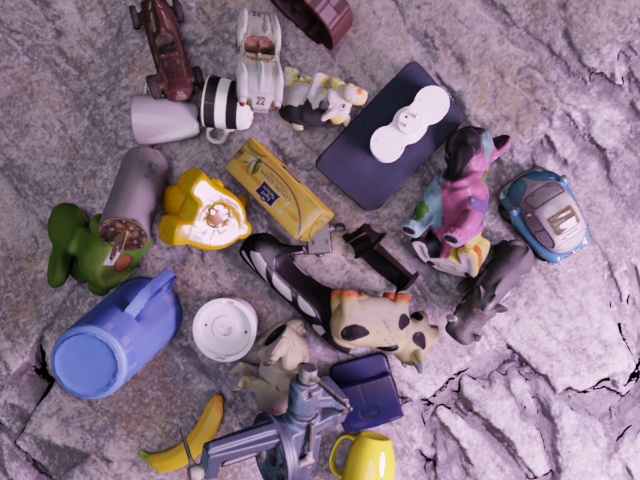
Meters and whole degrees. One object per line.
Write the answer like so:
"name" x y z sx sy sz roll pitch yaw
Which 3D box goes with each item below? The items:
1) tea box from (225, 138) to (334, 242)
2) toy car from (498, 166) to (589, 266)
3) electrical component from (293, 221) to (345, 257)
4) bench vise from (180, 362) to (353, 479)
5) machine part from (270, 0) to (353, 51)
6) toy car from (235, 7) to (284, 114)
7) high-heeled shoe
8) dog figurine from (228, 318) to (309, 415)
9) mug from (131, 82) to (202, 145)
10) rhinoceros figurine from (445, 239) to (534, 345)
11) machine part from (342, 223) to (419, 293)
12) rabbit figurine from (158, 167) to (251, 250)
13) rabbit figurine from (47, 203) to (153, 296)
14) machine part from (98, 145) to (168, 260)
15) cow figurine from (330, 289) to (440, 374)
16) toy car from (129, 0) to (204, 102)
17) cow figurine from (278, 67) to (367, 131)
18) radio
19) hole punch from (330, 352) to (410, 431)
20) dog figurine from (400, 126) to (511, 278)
"tea box" -0.063 -0.079 0.874 0.068 0.098 0.170 -45 82 6
"toy car" 0.364 -0.036 0.854 0.109 0.103 0.161 -32 89 7
"electrical component" -0.002 -0.003 0.924 0.094 0.021 0.063 -5 94 4
"bench vise" -0.074 0.289 0.786 0.240 0.129 0.223 -7 128 -31
"machine part" -0.023 -0.374 0.828 0.179 0.179 0.056 42 94 1
"toy car" -0.098 -0.287 0.858 0.073 0.056 0.202 3 63 -15
"high-heeled shoe" -0.045 0.096 0.921 0.145 0.086 0.248 -8 114 37
"dog figurine" -0.040 0.249 0.918 0.172 0.121 0.190 -42 104 9
"mug" -0.255 -0.214 0.906 0.107 0.081 0.109 1 87 -6
"rhinoceros figurine" 0.275 0.086 0.865 0.073 0.112 0.190 40 88 -1
"machine part" 0.104 0.031 0.898 0.139 0.084 0.039 44 54 -9
"rabbit figurine" -0.193 -0.055 0.881 0.162 0.173 0.121 7 98 -41
"rabbit figurine" -0.400 0.009 0.928 0.170 0.121 0.159 32 102 20
"machine part" -0.294 -0.069 0.858 0.079 0.243 0.079 1 138 1
"cow figurine" 0.109 0.147 0.876 0.195 0.085 0.127 8 86 -21
"toy car" -0.252 -0.318 0.878 0.089 0.053 0.202 -15 76 -11
"cow figurine" -0.003 -0.215 0.851 0.168 0.068 0.098 27 105 43
"radio" 0.113 -0.161 0.880 0.131 0.073 0.229 44 97 0
"hole punch" 0.078 0.265 0.906 0.142 0.092 0.115 -18 96 2
"dog figurine" 0.233 -0.072 0.861 0.109 0.191 0.219 15 67 39
